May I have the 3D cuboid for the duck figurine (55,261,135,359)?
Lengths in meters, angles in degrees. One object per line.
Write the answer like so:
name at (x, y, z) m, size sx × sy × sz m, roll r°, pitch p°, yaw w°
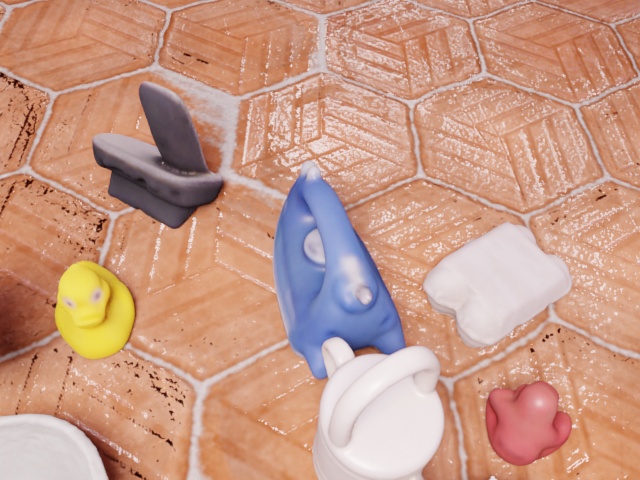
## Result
duck figurine at (-0.233, 0.057, 0.574) m, size 0.077 × 0.086 × 0.104 m, roll -16°, pitch 56°, yaw -15°

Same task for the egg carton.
egg carton at (0.192, 0.047, 0.621) m, size 0.150 × 0.069 × 0.107 m, roll -28°, pitch 60°, yaw -22°

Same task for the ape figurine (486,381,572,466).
ape figurine at (0.192, 0.160, 0.522) m, size 0.077 × 0.092 × 0.076 m, roll 37°, pitch 60°, yaw 22°

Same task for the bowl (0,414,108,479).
bowl at (-0.244, 0.230, 0.451) m, size 0.167 × 0.075 × 0.167 m, roll 2°, pitch 53°, yaw -2°

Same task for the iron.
iron at (0.005, 0.002, 0.596) m, size 0.119 × 0.141 × 0.258 m, roll -12°, pitch 55°, yaw -12°

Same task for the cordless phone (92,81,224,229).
cordless phone at (-0.190, -0.115, 0.643) m, size 0.147 × 0.185 × 0.094 m, roll 22°, pitch 55°, yaw 13°

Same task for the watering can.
watering can at (0.053, 0.149, 0.457) m, size 0.172 × 0.194 × 0.101 m, roll 34°, pitch 58°, yaw 20°
